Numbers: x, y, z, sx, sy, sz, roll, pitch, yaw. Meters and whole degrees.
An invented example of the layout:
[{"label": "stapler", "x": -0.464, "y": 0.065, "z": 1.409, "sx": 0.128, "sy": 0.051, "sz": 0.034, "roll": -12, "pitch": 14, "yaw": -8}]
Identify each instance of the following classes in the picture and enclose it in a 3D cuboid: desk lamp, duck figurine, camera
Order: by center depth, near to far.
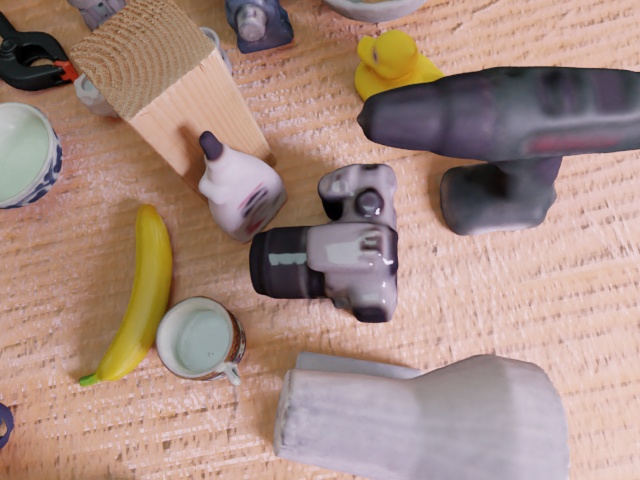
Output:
[{"label": "desk lamp", "x": 0.055, "y": 0.140, "z": 0.424, "sx": 0.203, "sy": 0.214, "sz": 0.118, "roll": 6, "pitch": 74, "yaw": 11}, {"label": "camera", "x": 0.005, "y": 0.002, "z": 0.534, "sx": 0.136, "sy": 0.101, "sz": 0.143, "roll": -2, "pitch": 73, "yaw": 8}, {"label": "duck figurine", "x": 0.082, "y": -0.175, "z": 0.585, "sx": 0.104, "sy": 0.086, "sz": 0.077, "roll": 25, "pitch": 78, "yaw": 15}]

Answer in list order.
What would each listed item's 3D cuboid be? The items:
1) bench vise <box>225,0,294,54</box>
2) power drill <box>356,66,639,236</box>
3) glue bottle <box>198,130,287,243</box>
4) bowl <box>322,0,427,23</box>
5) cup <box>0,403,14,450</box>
[{"label": "bench vise", "x": -0.077, "y": -0.315, "z": 0.581, "sx": 0.121, "sy": 0.220, "sz": 0.207, "roll": -29, "pitch": 71, "yaw": -1}, {"label": "power drill", "x": 0.152, "y": -0.071, "z": 0.477, "sx": 0.229, "sy": 0.208, "sz": 0.075, "roll": -8, "pitch": 72, "yaw": 6}, {"label": "glue bottle", "x": -0.078, "y": -0.054, "z": 0.525, "sx": 0.037, "sy": 0.173, "sz": 0.078, "roll": 35, "pitch": 81, "yaw": 17}, {"label": "bowl", "x": 0.065, "y": -0.302, "z": 0.632, "sx": 0.167, "sy": 0.075, "sz": 0.167, "roll": -2, "pitch": 73, "yaw": 8}, {"label": "cup", "x": -0.325, "y": 0.184, "z": 0.531, "sx": 0.117, "sy": 0.095, "sz": 0.092, "roll": 38, "pitch": 82, "yaw": 17}]
